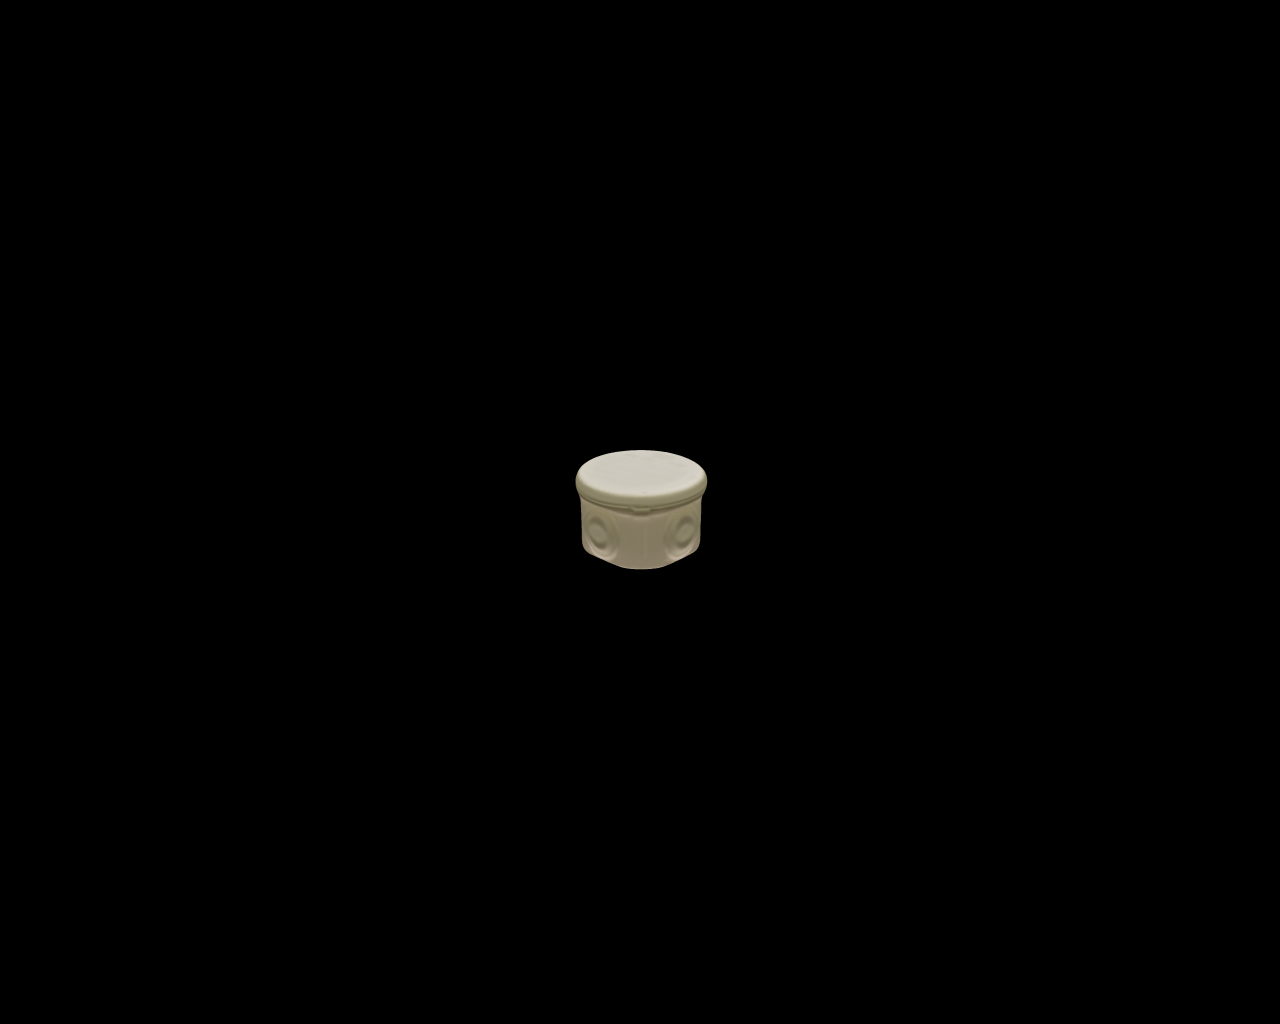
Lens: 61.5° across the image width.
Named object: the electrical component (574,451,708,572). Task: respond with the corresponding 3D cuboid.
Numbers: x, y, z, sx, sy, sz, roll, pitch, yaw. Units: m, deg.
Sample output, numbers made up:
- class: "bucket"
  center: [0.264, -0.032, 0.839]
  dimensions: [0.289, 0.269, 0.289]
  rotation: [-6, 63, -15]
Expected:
- class: "electrical component"
  center: [0.001, -0.003, 0.650]
  dimensions: [0.080, 0.050, 0.080]
  rotation: [0, 24, 0]
